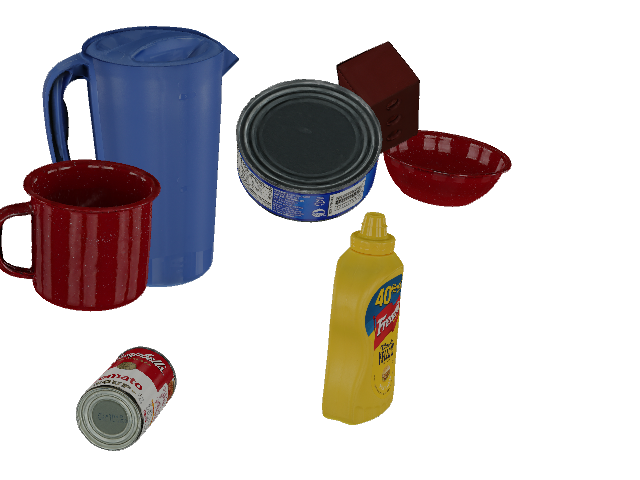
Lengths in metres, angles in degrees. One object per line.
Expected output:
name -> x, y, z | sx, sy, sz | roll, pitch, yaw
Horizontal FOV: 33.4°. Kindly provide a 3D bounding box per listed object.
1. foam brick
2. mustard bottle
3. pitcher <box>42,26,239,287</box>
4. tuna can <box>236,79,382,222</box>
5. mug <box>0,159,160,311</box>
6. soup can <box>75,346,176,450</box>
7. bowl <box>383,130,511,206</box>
foam brick -> 0.049, -0.119, 0.906 | 0.053, 0.051, 0.078 | -28, -28, -10
mustard bottle -> 0.042, 0.068, 0.994 | 0.058, 0.192, 0.096 | 12, 18, 27
pitcher -> -0.170, -0.079, 1.045 | 0.149, 0.243, 0.144 | 11, 27, 16
tuna can -> -0.007, -0.053, 0.636 | 0.086, 0.086, 0.034 | 0, -34, -5
mug -> -0.172, -0.002, 0.745 | 0.117, 0.081, 0.093 | -7, 27, -27
soup can -> -0.188, 0.153, 1.038 | 0.068, 0.068, 0.102 | 0, 15, 11
bowl -> 0.144, -0.083, 1.284 | 0.162, 0.055, 0.162 | 7, 23, -3
